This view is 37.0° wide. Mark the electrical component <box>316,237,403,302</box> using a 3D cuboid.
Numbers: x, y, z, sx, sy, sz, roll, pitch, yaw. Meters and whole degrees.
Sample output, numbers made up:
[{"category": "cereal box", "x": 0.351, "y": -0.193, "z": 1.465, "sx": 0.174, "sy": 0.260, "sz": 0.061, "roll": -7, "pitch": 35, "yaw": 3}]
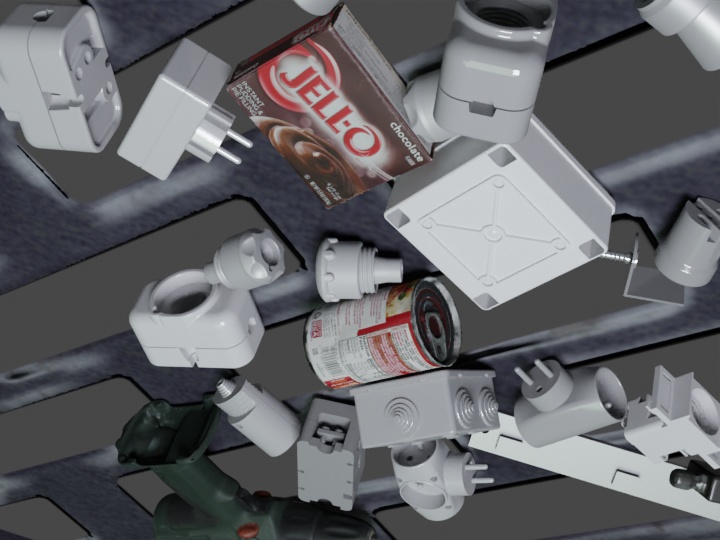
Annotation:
[{"category": "electrical component", "x": 0.000, "y": 0.000, "z": 0.788, "sx": 0.062, "sy": 0.048, "sz": 0.048, "roll": 0, "pitch": 134, "yaw": 8}]

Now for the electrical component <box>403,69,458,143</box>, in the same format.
[{"category": "electrical component", "x": 0.062, "y": -0.106, "z": 0.662, "sx": 0.062, "sy": 0.043, "sz": 0.043, "roll": -16, "pitch": 126, "yaw": 30}]

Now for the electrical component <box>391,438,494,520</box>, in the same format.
[{"category": "electrical component", "x": 0.076, "y": 0.178, "z": 0.936, "sx": 0.079, "sy": 0.044, "sz": 0.077, "roll": -7, "pitch": 130, "yaw": 24}]

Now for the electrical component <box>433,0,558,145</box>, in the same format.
[{"category": "electrical component", "x": 0.077, "y": -0.124, "z": 0.601, "sx": 0.054, "sy": 0.095, "sz": 0.059, "roll": 13, "pitch": 136, "yaw": 6}]

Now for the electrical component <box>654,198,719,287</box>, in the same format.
[{"category": "electrical component", "x": 0.218, "y": -0.019, "z": 0.698, "sx": 0.040, "sy": 0.040, "sz": 0.046, "roll": 17, "pitch": 131, "yaw": 2}]

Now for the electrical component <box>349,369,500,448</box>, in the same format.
[{"category": "electrical component", "x": 0.053, "y": 0.109, "z": 0.841, "sx": 0.100, "sy": 0.048, "sz": 0.100, "roll": -15, "pitch": 168, "yaw": 30}]

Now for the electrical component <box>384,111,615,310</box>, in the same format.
[{"category": "electrical component", "x": 0.092, "y": -0.041, "z": 0.706, "sx": 0.109, "sy": 0.056, "sz": 0.109, "roll": 42, "pitch": 132, "yaw": -22}]

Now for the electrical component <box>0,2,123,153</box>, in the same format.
[{"category": "electrical component", "x": -0.205, "y": -0.129, "z": 0.723, "sx": 0.059, "sy": 0.053, "sz": 0.095, "roll": 6, "pitch": 135, "yaw": 14}]

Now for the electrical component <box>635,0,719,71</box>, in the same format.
[{"category": "electrical component", "x": 0.184, "y": -0.142, "z": 0.584, "sx": 0.055, "sy": 0.045, "sz": 0.045, "roll": 34, "pitch": 134, "yaw": -15}]

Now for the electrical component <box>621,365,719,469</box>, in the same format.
[{"category": "electrical component", "x": 0.240, "y": 0.116, "z": 0.821, "sx": 0.081, "sy": 0.042, "sz": 0.064, "roll": 42, "pitch": 133, "yaw": -21}]

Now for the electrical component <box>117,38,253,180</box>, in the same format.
[{"category": "electrical component", "x": -0.109, "y": -0.098, "z": 0.726, "sx": 0.076, "sy": 0.047, "sz": 0.083, "roll": 31, "pitch": 135, "yaw": -12}]

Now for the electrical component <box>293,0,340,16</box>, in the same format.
[{"category": "electrical component", "x": -0.013, "y": -0.178, "z": 0.615, "sx": 0.055, "sy": 0.045, "sz": 0.045, "roll": -27, "pitch": 120, "yaw": 37}]

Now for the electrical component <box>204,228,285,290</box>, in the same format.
[{"category": "electrical component", "x": -0.091, "y": -0.005, "z": 0.813, "sx": 0.062, "sy": 0.043, "sz": 0.043, "roll": -18, "pitch": 125, "yaw": 34}]

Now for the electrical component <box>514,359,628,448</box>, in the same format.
[{"category": "electrical component", "x": 0.151, "y": 0.096, "z": 0.829, "sx": 0.077, "sy": 0.044, "sz": 0.079, "roll": -27, "pitch": 120, "yaw": 37}]

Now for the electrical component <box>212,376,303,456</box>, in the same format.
[{"category": "electrical component", "x": -0.093, "y": 0.122, "z": 0.940, "sx": 0.043, "sy": 0.043, "sz": 0.081, "roll": -27, "pitch": 120, "yaw": 37}]

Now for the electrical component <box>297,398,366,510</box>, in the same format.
[{"category": "electrical component", "x": -0.023, "y": 0.159, "z": 0.943, "sx": 0.050, "sy": 0.055, "sz": 0.089, "roll": 11, "pitch": 135, "yaw": 9}]

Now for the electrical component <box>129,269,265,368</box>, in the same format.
[{"category": "electrical component", "x": -0.132, "y": 0.039, "z": 0.863, "sx": 0.095, "sy": 0.053, "sz": 0.059, "roll": 0, "pitch": 133, "yaw": 19}]
